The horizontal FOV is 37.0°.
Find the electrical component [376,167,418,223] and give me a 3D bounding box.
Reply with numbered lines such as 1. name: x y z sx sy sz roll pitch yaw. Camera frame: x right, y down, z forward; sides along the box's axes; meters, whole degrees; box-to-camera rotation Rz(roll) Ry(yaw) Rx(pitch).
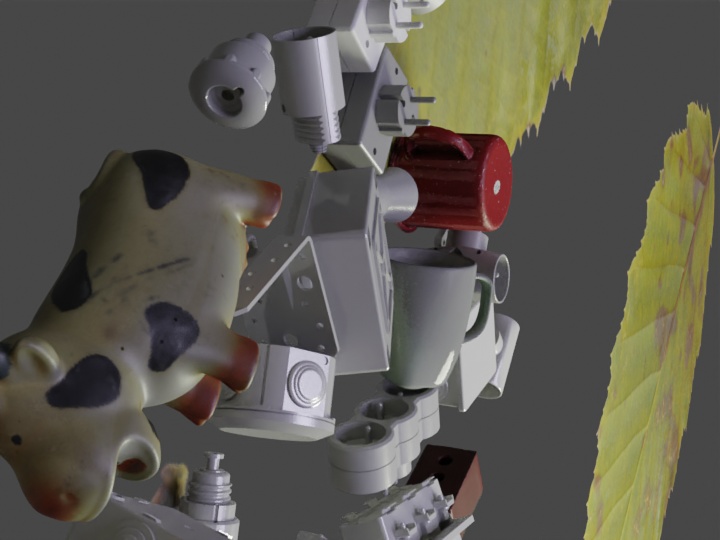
1. electrical component: 0.010 -0.055 0.821 0.065 0.044 0.044 -15 108 -58

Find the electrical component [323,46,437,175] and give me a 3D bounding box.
1. electrical component: 0.019 -0.116 0.785 0.047 0.076 0.083 48 52 -57

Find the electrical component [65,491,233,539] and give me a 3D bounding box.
1. electrical component: -0.100 0.157 0.567 0.048 0.100 0.100 -66 151 -9

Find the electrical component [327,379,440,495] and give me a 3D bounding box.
1. electrical component: 0.022 0.145 0.866 0.138 0.052 0.073 -36 126 -57

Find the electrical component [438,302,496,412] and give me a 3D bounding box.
1. electrical component: 0.087 0.070 0.990 0.100 0.048 0.099 -39 129 -56

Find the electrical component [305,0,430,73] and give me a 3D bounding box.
1. electrical component: 0.011 -0.179 0.758 0.047 0.077 0.065 56 46 -53

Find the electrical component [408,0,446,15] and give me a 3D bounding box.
1. electrical component: 0.040 -0.233 0.834 0.047 0.055 0.055 22 75 -59

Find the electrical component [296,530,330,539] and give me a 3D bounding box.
1. electrical component: -0.018 0.221 0.794 0.066 0.055 0.048 56 46 -53

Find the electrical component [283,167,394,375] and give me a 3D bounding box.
1. electrical component: -0.011 0.000 0.731 0.108 0.056 0.108 -83 165 -61

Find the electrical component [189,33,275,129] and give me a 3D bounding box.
1. electrical component: -0.071 -0.118 0.640 0.062 0.048 0.048 -70 151 -43

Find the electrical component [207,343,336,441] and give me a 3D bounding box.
1. electrical component: -0.054 0.077 0.668 0.080 0.080 0.051 33 60 -61

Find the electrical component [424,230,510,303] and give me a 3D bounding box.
1. electrical component: 0.093 -0.012 0.955 0.043 0.077 0.079 40 58 -59

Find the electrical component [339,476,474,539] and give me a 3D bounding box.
1. electrical component: 0.033 0.217 0.887 0.121 0.079 0.063 -11 82 -63

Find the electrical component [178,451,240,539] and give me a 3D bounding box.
1. electrical component: -0.092 0.149 0.645 0.040 0.040 0.078 14 82 -64

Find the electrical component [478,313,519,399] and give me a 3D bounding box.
1. electrical component: 0.126 0.077 1.079 0.079 0.043 0.077 59 43 -50

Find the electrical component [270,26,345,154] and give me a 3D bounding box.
1. electrical component: -0.032 -0.117 0.717 0.043 0.043 0.081 -44 133 -54
